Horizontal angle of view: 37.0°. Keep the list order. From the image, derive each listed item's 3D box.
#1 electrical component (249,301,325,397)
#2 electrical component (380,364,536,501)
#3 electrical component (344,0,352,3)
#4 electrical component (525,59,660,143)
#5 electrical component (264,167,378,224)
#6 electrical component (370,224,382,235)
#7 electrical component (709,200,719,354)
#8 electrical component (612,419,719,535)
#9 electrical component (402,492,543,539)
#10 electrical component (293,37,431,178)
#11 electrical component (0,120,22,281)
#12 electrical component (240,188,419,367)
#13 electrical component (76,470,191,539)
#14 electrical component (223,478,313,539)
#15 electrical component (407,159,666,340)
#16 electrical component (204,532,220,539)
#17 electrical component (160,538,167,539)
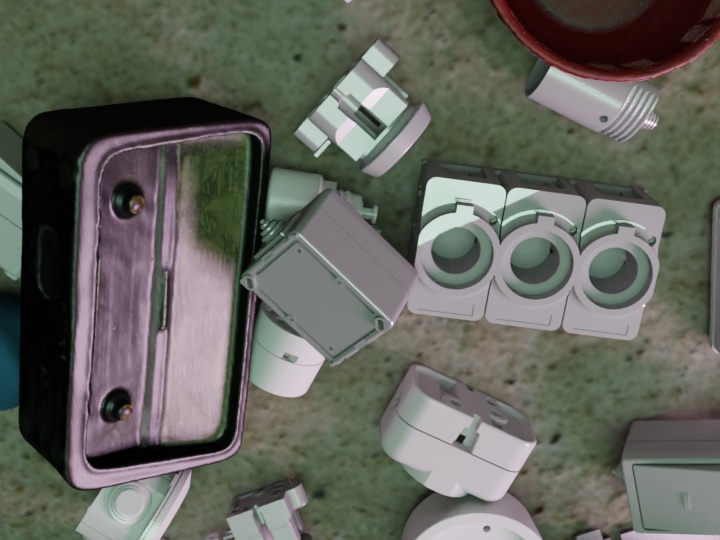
[{"bbox_3d":[-0.049,0.052,0.717,0.055,0.055,0.047,22,111,-8],"label":"electrical component"},{"bbox_3d":[0.064,0.115,0.739,0.095,0.053,0.059,25,107,-9],"label":"electrical component"},{"bbox_3d":[0.009,-0.190,0.640,0.055,0.045,0.045,-21,108,6],"label":"electrical component"},{"bbox_3d":[0.149,-0.109,0.669,0.081,0.043,0.043,25,107,-9],"label":"electrical component"},{"bbox_3d":[-0.028,-0.042,0.692,0.078,0.040,0.040,9,108,-3],"label":"electrical component"},{"bbox_3d":[0.000,0.000,0.710,0.035,0.035,0.061,16,105,-6],"label":"electrical component"},{"bbox_3d":[0.290,0.007,0.703,0.109,0.056,0.108,-5,109,1],"label":"electrical component"},{"bbox_3d":[0.219,0.143,0.735,0.096,0.061,0.061,-5,110,26],"label":"electrical component"},{"bbox_3d":[0.079,0.204,0.766,0.108,0.060,0.108,0,109,0],"label":"electrical component"},{"bbox_3d":[0.006,-0.095,0.666,0.057,0.058,0.078,41,104,-10],"label":"electrical component"},{"bbox_3d":[-0.219,-0.044,0.678,0.096,0.061,0.061,37,105,-12],"label":"electrical component"},{"bbox_3d":[-0.021,-0.002,0.651,0.096,0.061,0.062,44,132,-10],"label":"electrical component"},{"bbox_3d":[-0.155,0.161,0.740,0.051,0.080,0.080,33,105,-6],"label":"electrical component"},{"bbox_3d":[-0.062,0.187,0.768,0.066,0.048,0.055,-20,100,7],"label":"electrical component"},{"bbox_3d":[0.109,-0.013,0.692,0.150,0.061,0.089,7,109,-3],"label":"electrical component"},{"bbox_3d":[-0.092,0.226,0.783,0.040,0.040,0.078,-22,108,7],"label":"electrical component"},{"bbox_3d":[-0.161,0.247,0.790,0.099,0.064,0.099,-5,114,-12],"label":"electrical component"}]
